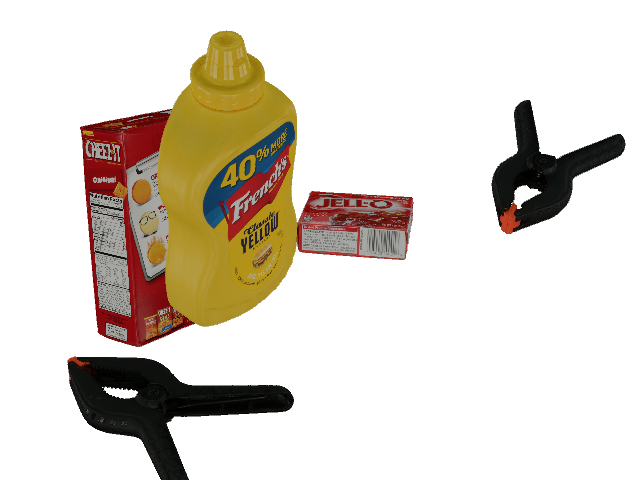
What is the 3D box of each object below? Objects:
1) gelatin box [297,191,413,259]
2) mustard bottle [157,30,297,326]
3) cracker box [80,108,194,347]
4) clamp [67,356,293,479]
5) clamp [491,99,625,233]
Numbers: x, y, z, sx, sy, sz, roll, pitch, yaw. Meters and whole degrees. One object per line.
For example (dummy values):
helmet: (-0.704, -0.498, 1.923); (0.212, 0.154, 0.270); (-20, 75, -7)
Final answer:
gelatin box: (0.029, -0.014, 0.869); (0.089, 0.030, 0.073); (4, 23, 7)
mustard bottle: (-0.053, -0.040, 0.635); (0.058, 0.192, 0.096); (33, 53, 27)
cracker box: (-0.154, -0.020, 1.075); (0.072, 0.214, 0.163); (10, 19, 36)
clamp: (-0.140, 0.149, 0.973); (0.210, 0.036, 0.164); (23, 36, 31)
clamp: (0.219, -0.078, 1.088); (0.120, 0.039, 0.171); (29, 55, 30)
